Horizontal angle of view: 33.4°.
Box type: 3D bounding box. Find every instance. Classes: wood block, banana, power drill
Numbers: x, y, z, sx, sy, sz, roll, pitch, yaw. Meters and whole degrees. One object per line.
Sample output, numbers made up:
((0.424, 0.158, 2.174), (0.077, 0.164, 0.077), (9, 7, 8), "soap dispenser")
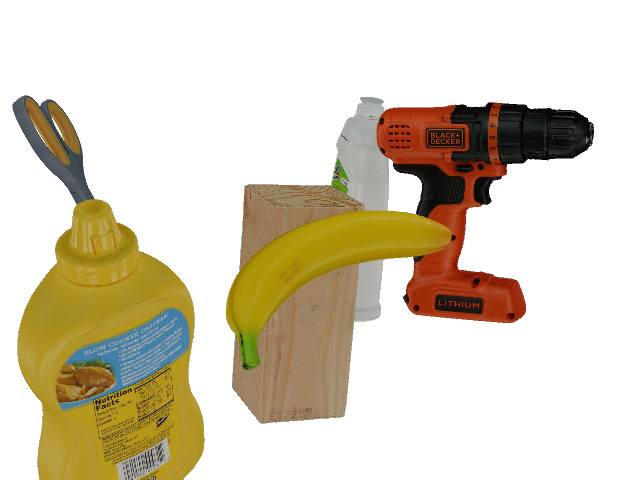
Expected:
((-0.023, 0.057, 1.007), (0.090, 0.206, 0.091), (-1, 15, -22), "wood block")
((0.004, 0.018, 0.739), (0.197, 0.069, 0.037), (-30, -9, -30), "banana")
((0.141, -0.026, 0.924), (0.185, 0.188, 0.057), (3, 14, 23), "power drill")

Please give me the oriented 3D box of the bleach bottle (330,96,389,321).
((0.044, -0.039, 1.240), (0.068, 0.251, 0.103), (0, 21, -23), "bleach bottle")

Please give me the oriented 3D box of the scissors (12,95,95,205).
((-0.206, -0.044, 0.945), (0.016, 0.201, 0.096), (-26, 23, 11), "scissors")

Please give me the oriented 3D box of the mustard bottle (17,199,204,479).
((-0.113, 0.062, 0.574), (0.096, 0.192, 0.058), (-23, 42, -30), "mustard bottle")
